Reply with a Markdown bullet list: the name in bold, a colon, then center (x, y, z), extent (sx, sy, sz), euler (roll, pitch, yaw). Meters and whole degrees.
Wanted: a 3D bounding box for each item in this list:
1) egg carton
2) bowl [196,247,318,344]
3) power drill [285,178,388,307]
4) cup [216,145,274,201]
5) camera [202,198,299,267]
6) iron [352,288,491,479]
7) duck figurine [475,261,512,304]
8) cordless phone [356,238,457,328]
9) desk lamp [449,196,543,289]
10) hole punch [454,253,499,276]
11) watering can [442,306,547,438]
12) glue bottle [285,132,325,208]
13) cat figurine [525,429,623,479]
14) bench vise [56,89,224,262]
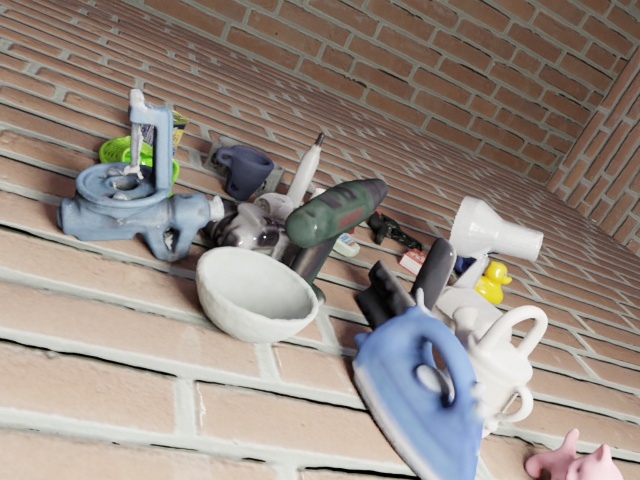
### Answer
- **egg carton**: center (0.275, 0.143, 1.051), extent (0.108, 0.069, 0.150), euler (3, 32, -47)
- **bowl**: center (-0.091, 0.083, 0.749), extent (0.168, 0.074, 0.167), euler (24, 22, -10)
- **power drill**: center (0.008, 0.003, 0.864), extent (0.075, 0.208, 0.230), euler (35, 23, 18)
- **cup**: center (-0.158, -0.128, 1.118), extent (0.118, 0.095, 0.091), euler (12, 26, -34)
- **camera**: center (-0.115, -0.015, 0.905), extent (0.144, 0.101, 0.136), euler (-1, 35, -50)
- **iron**: center (0.144, 0.182, 0.713), extent (0.119, 0.141, 0.257), euler (14, 25, -31)
- **duck figurine**: center (0.377, 0.085, 1.279), extent (0.104, 0.086, 0.077), euler (25, 22, -6)
- **cordless phone**: center (0.150, 0.062, 0.930), extent (0.094, 0.185, 0.147), euler (12, 26, -34)
- **desk lamp**: center (0.330, 0.043, 1.145), extent (0.203, 0.213, 0.118), euler (34, 22, 16)
- **hole punch**: center (0.356, 0.031, 1.369), extent (0.109, 0.091, 0.100), euler (4, 31, -45)
- **watering can**: center (0.234, 0.163, 0.789), extent (0.101, 0.194, 0.172), euler (0, 34, -50)
- **glue bottle**: center (-0.030, -0.149, 1.207), extent (0.037, 0.173, 0.078), euler (23, 22, -10)
- **cat figurine**: center (0.325, 0.292, 0.711), extent (0.067, 0.117, 0.128), euler (25, 22, -7)
- **bench vise**: center (-0.226, -0.088, 0.778), extent (0.208, 0.219, 0.121), euler (2, 33, -48)
